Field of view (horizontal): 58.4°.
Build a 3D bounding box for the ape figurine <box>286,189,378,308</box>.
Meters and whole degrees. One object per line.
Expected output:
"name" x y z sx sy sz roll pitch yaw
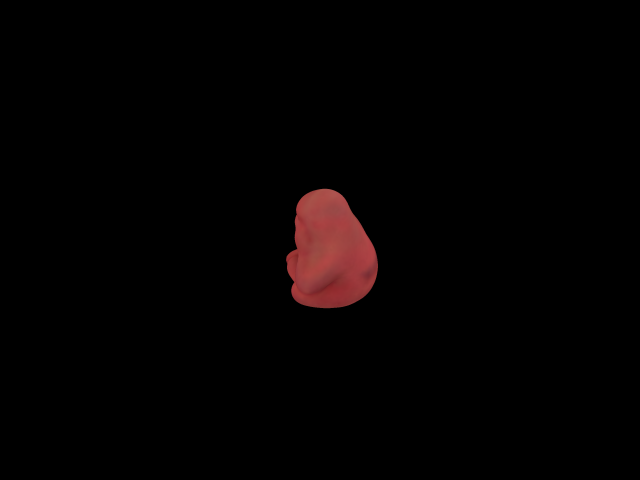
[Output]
"ape figurine" 0.004 0.001 0.400 0.076 0.092 0.078 17 48 17
